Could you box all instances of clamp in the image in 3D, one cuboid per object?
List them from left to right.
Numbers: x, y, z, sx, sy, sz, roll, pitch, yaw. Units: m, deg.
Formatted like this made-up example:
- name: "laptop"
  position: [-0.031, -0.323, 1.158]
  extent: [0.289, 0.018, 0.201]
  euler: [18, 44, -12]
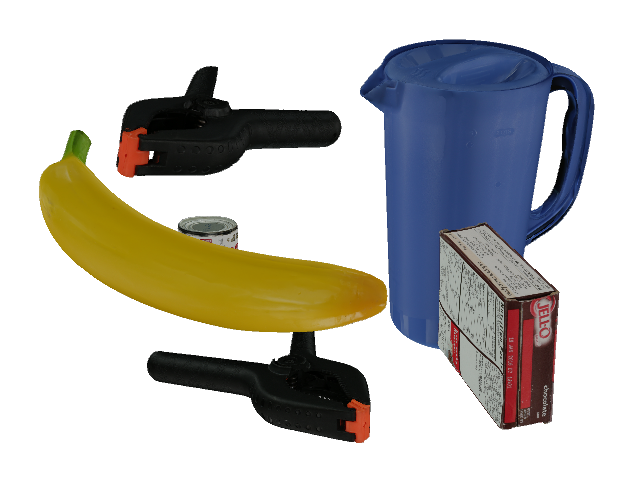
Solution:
- name: "clamp"
  position: [-0.080, -0.080, 0.705]
  extent: [0.120, 0.039, 0.171]
  euler: [23, 25, 33]
- name: "clamp"
  position: [-0.021, 0.111, 0.881]
  extent: [0.164, 0.036, 0.210]
  euler: [-16, 22, -40]

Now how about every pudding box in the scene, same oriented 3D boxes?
- name: "pudding box"
  position: [0.109, 0.051, 0.671]
  extent: [0.039, 0.090, 0.113]
  euler: [-8, 24, -14]

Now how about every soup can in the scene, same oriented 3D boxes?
- name: "soup can"
  position: [-0.126, 0.030, 1.187]
  extent: [0.068, 0.102, 0.068]
  euler: [2, 18, -1]

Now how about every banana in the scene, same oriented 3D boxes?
- name: "banana"
  position: [-0.067, 0.002, 0.503]
  extent: [0.198, 0.069, 0.037]
  euler: [28, -26, 21]

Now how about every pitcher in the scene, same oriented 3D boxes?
- name: "pitcher"
  position: [0.125, -0.036, 0.880]
  extent: [0.149, 0.243, 0.144]
  euler: [17, 32, 31]
